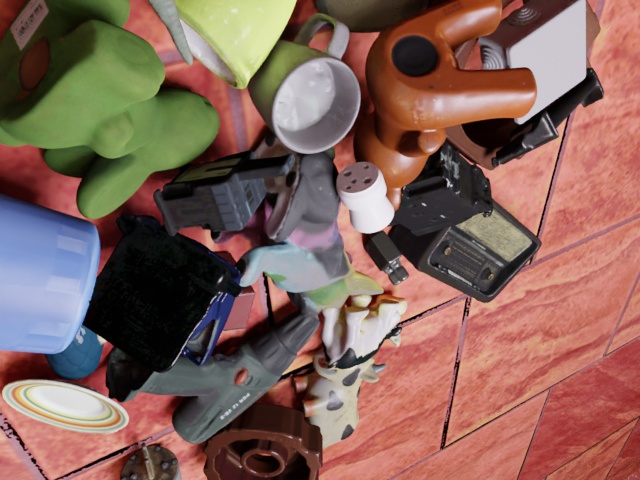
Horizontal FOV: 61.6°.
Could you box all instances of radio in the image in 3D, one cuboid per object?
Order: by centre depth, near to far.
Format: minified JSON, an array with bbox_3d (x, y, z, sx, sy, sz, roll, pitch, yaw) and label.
[{"bbox_3d":[0.210,0.002,0.763,0.229,0.073,0.131,26,106,-43],"label":"radio"}]

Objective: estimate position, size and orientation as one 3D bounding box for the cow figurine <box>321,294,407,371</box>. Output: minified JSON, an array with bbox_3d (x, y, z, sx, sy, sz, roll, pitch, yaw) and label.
[{"bbox_3d":[0.067,0.123,0.730,0.167,0.068,0.098,-2,99,-53],"label":"cow figurine"}]

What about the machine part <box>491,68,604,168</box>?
[{"bbox_3d":[0.250,-0.130,0.579,0.139,0.039,0.084,-39,173,-14],"label":"machine part"}]

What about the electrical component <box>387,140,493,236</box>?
[{"bbox_3d":[0.116,-0.054,0.628,0.134,0.058,0.114,-17,149,41],"label":"electrical component"}]

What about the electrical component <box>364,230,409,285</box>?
[{"bbox_3d":[0.080,0.015,0.693,0.021,0.094,0.063,-34,173,-12],"label":"electrical component"}]

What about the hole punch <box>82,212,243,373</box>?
[{"bbox_3d":[-0.141,0.053,0.509,0.115,0.142,0.092,-59,163,-6],"label":"hole punch"}]

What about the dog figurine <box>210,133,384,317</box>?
[{"bbox_3d":[-0.001,-0.002,0.601,0.219,0.109,0.191,20,107,-46],"label":"dog figurine"}]

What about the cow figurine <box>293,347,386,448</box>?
[{"bbox_3d":[0.027,0.223,0.802,0.127,0.086,0.194,-14,127,-18],"label":"cow figurine"}]

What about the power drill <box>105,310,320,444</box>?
[{"bbox_3d":[-0.131,0.142,0.647,0.232,0.086,0.207,-48,142,10],"label":"power drill"}]

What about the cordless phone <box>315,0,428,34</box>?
[{"bbox_3d":[0.067,-0.227,0.418,0.089,0.184,0.146,-29,134,-18],"label":"cordless phone"}]

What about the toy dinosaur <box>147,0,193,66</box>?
[{"bbox_3d":[-0.176,-0.278,0.250,0.131,0.192,0.404,-37,151,-23],"label":"toy dinosaur"}]

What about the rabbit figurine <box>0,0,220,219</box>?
[{"bbox_3d":[-0.154,-0.092,0.425,0.159,0.121,0.170,-50,150,13],"label":"rabbit figurine"}]

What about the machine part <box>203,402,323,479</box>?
[{"bbox_3d":[-0.079,0.302,0.763,0.179,0.056,0.179,1,124,2],"label":"machine part"}]

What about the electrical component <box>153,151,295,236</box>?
[{"bbox_3d":[-0.077,-0.045,0.475,0.119,0.075,0.047,-6,120,14],"label":"electrical component"}]

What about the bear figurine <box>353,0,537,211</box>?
[{"bbox_3d":[0.096,-0.112,0.496,0.132,0.120,0.195,-14,160,0],"label":"bear figurine"}]

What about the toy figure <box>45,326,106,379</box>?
[{"bbox_3d":[-0.244,0.065,0.520,0.064,0.058,0.154,-12,123,-34],"label":"toy figure"}]

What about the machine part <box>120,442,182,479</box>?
[{"bbox_3d":[-0.225,0.366,0.744,0.079,0.079,0.242,-15,129,-25],"label":"machine part"}]

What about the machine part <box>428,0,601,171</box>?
[{"bbox_3d":[0.195,-0.196,0.596,0.201,0.087,0.201,23,107,-43],"label":"machine part"}]

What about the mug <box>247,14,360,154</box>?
[{"bbox_3d":[-0.021,-0.146,0.473,0.081,0.107,0.109,5,118,-35],"label":"mug"}]
